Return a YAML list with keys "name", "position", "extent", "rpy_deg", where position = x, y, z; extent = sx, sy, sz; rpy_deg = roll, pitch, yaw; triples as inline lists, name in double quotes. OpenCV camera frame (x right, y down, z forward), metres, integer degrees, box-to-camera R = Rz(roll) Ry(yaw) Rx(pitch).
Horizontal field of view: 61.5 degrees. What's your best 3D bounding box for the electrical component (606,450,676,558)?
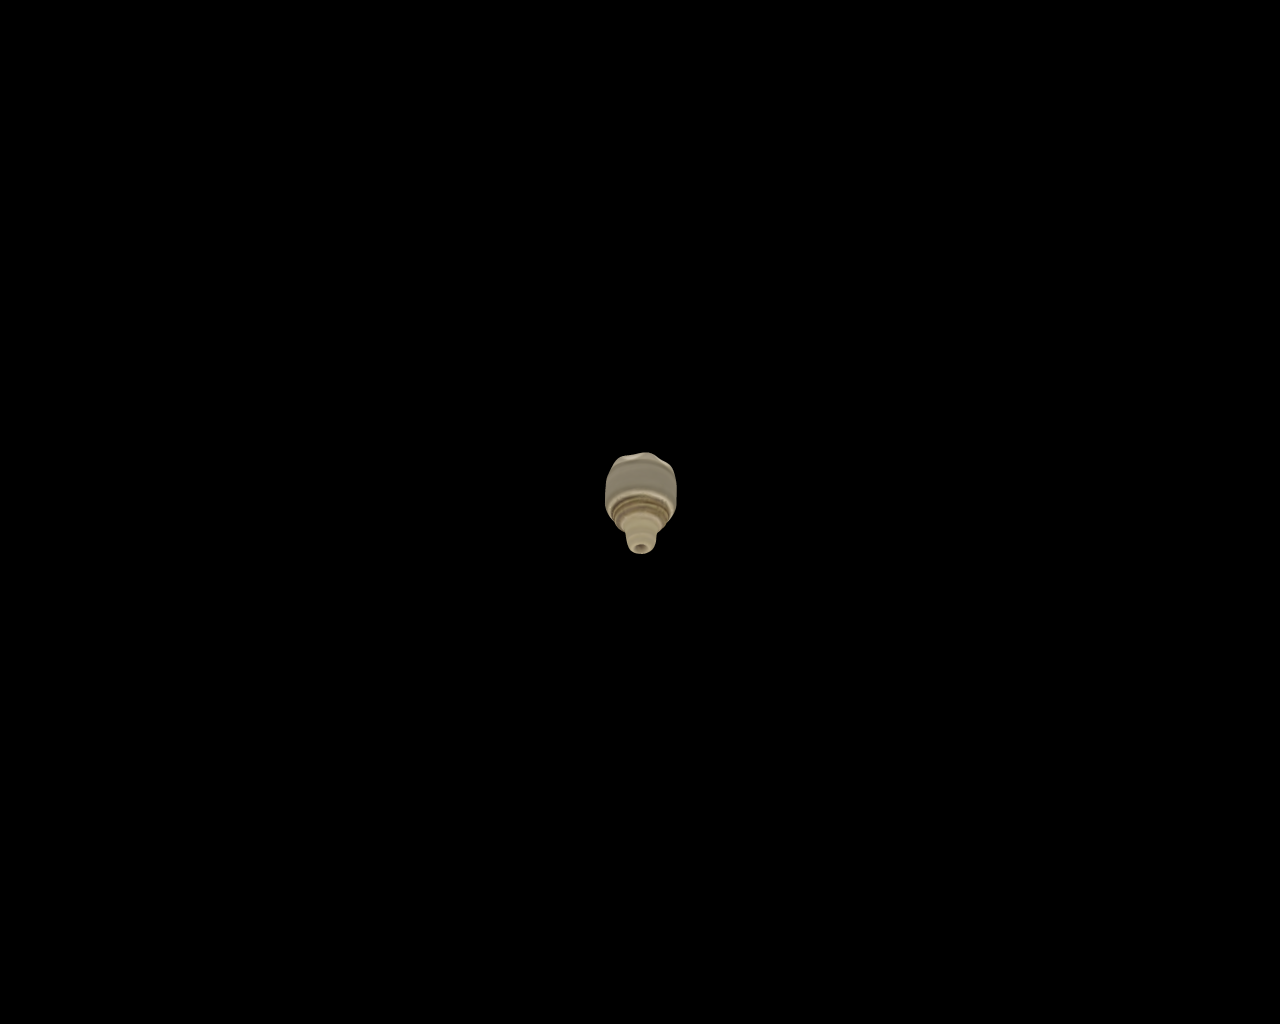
- name: "electrical component"
  position: [0.001, -0.003, 0.650]
  extent: [0.043, 0.062, 0.043]
  rpy_deg: [0, -36, 0]
